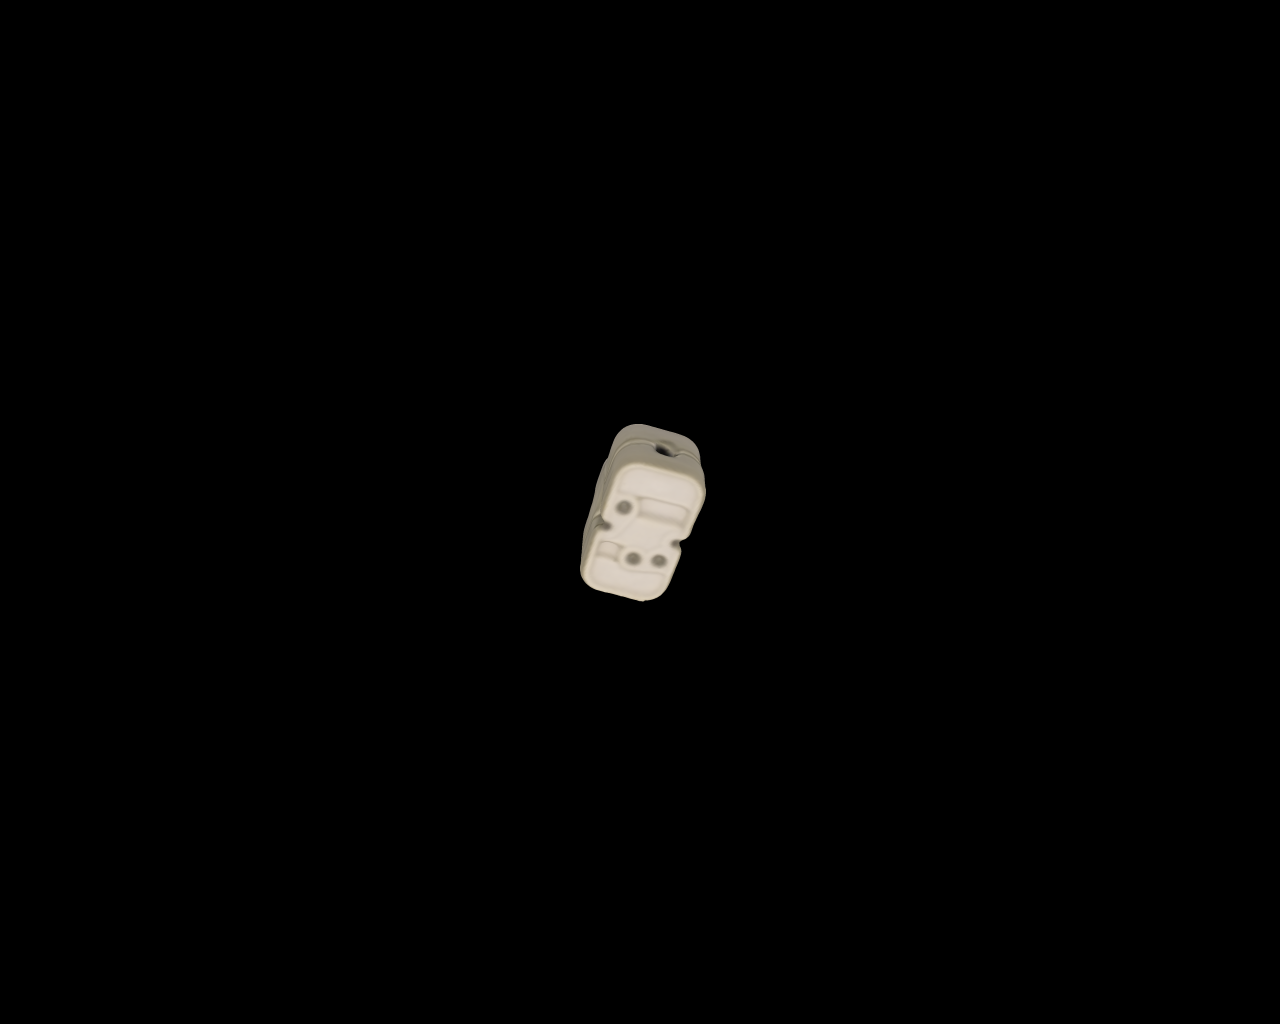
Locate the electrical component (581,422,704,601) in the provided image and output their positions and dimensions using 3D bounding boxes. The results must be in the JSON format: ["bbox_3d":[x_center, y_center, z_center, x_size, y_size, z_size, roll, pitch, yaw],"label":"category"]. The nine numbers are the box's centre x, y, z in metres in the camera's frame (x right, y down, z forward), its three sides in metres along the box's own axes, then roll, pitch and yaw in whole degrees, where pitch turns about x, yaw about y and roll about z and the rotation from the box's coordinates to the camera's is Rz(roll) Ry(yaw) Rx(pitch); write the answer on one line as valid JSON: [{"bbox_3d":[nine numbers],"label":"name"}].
[{"bbox_3d":[0.001,-0.003,0.650,0.054,0.095,0.059,15,32,-9],"label":"electrical component"}]
